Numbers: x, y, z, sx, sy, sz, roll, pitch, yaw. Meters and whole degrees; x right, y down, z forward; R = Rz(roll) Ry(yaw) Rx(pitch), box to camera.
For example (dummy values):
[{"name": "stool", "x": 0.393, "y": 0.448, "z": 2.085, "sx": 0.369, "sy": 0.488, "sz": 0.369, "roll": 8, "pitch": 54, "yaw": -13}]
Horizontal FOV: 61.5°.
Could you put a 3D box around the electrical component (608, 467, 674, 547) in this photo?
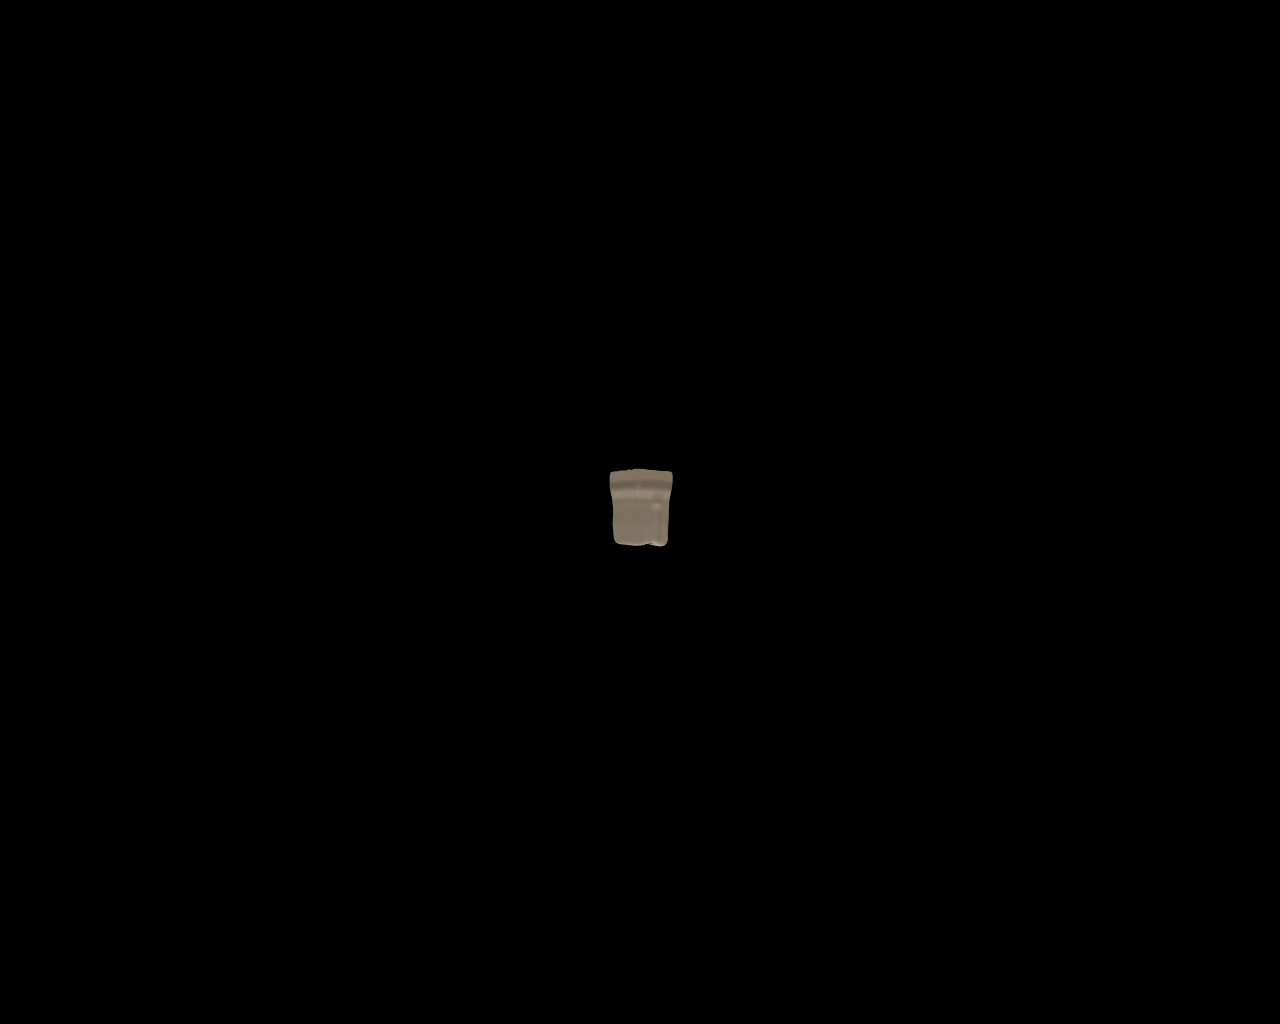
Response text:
[{"name": "electrical component", "x": 0.001, "y": -0.003, "z": 0.650, "sx": 0.040, "sy": 0.046, "sz": 0.040, "roll": 0, "pitch": -4, "yaw": 0}]
